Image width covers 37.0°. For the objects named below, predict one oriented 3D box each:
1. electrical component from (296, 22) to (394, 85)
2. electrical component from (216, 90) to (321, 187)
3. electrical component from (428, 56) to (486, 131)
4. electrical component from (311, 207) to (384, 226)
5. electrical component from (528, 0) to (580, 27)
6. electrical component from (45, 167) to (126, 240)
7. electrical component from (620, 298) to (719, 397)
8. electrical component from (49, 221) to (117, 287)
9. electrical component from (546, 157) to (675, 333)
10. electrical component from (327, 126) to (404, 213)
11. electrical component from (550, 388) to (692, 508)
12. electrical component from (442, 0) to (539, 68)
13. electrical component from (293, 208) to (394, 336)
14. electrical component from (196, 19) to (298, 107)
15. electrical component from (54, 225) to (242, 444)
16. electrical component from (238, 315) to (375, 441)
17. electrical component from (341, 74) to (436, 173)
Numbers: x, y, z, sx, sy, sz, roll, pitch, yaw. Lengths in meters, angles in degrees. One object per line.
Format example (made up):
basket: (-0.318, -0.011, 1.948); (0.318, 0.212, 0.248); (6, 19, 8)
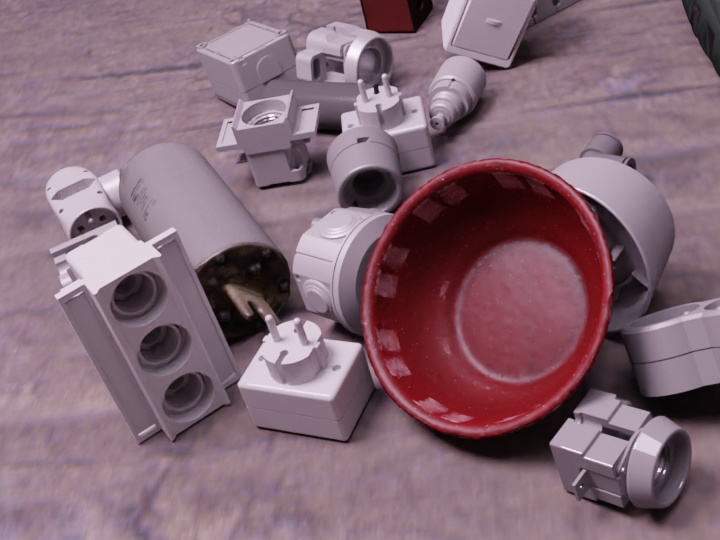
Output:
electrical component: (-0.008, -0.182, 0.937); (0.057, 0.058, 0.078); (20, 37, 35)
electrical component: (-0.069, -0.103, 0.860); (0.081, 0.063, 0.042); (-8, 40, 12)
electrical component: (0.075, -0.140, 0.871); (0.040, 0.040, 0.078); (5, 43, 25)
electrical component: (-0.007, -0.029, 0.771); (0.061, 0.035, 0.035); (9, 45, 32)
electrical component: (0.162, -0.267, 0.980); (0.089, 0.055, 0.050); (-30, 40, -16)
electrical component: (-0.207, -0.056, 0.870); (0.079, 0.043, 0.077); (-28, 40, -13)
electrical component: (0.213, 0.050, 0.569); (0.138, 0.073, 0.052); (-18, 1, 38)
electrical component: (-0.162, 0.019, 0.726); (0.056, 0.089, 0.050); (-25, 39, -10)
electrical component: (0.140, -0.017, 0.653); (0.099, 0.099, 0.064); (12, 40, 32)
electrical component: (0.005, -0.071, 0.803); (0.055, 0.055, 0.047); (-14, 42, 3)
electrical component: (0.137, 0.095, 0.559); (0.055, 0.048, 0.066); (13, 47, 42)
electrical component: (0.109, -0.217, 0.914); (0.062, 0.096, 0.061); (13, 39, -9)
electrical component: (0.000, 0.000, 0.698); (0.051, 0.080, 0.080); (16, 48, 42)
electrical component: (-0.101, -0.183, 0.977); (0.062, 0.061, 0.096); (-32, 33, -18)
electrical component: (-0.132, 0.037, 0.667); (0.079, 0.121, 0.063); (-32, 38, -18)
electrical component: (-0.036, 0.056, 0.644); (0.066, 0.076, 0.047); (5, 43, 25)
electrical component: (0.018, -0.117, 0.834); (0.066, 0.076, 0.047); (-12, 39, 6)
